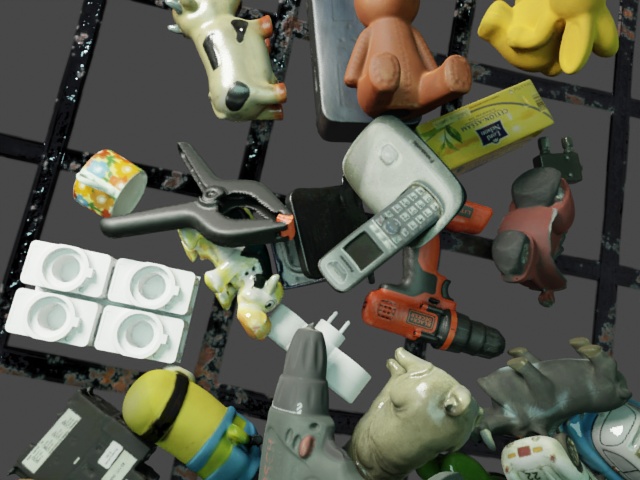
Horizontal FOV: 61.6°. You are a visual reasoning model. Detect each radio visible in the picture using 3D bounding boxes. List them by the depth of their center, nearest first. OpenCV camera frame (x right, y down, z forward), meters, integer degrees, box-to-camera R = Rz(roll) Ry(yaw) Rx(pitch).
[{"bbox_3d":[0.054,-0.245,0.711,0.131,0.073,0.229,-4,78,-7],"label":"radio"}]

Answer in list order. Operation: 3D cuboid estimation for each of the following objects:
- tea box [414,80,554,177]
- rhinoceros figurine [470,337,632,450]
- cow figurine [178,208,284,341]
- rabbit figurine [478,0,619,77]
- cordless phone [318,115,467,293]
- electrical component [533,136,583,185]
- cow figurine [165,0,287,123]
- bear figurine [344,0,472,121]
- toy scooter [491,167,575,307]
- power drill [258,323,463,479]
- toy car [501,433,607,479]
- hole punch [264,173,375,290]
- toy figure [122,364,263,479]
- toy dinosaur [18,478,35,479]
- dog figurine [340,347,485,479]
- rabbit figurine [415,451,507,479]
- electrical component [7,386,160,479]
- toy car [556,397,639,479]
[{"bbox_3d":[0.196,-0.130,0.692,0.170,0.098,0.068,-25,83,-9],"label":"tea box"},{"bbox_3d":[0.258,0.183,0.633,0.190,0.073,0.112,-21,87,11],"label":"rhinoceros figurine"},{"bbox_3d":[-0.088,0.033,0.632,0.098,0.068,0.167,-32,70,-18],"label":"cow figurine"},{"bbox_3d":[0.308,-0.291,0.698,0.122,0.173,0.162,-25,79,-14],"label":"rabbit figurine"},{"bbox_3d":[0.056,-0.037,0.613,0.184,0.088,0.147,-38,75,-7],"label":"cordless phone"},{"bbox_3d":[0.329,-0.097,0.738,0.063,0.021,0.094,-3,79,-8],"label":"electrical component"},{"bbox_3d":[-0.122,-0.244,0.688,0.127,0.085,0.195,-12,82,-15],"label":"cow figurine"},{"bbox_3d":[0.091,-0.242,0.614,0.120,0.132,0.195,1,86,-13],"label":"bear figurine"},{"bbox_3d":[0.278,0.005,0.678,0.135,0.075,0.184,53,54,-26],"label":"toy scooter"},{"bbox_3d":[0.025,0.216,0.520,0.208,0.086,0.232,14,87,33],"label":"power drill"},{"bbox_3d":[0.270,0.274,0.598,0.201,0.073,0.056,45,33,-30],"label":"toy car"},{"bbox_3d":[-0.001,-0.002,0.661,0.116,0.092,0.142,-7,76,-34],"label":"hole punch"},{"bbox_3d":[-0.131,0.210,0.591,0.180,0.089,0.082,42,85,0],"label":"toy figure"},{"bbox_3d":[-0.208,0.369,0.488,0.472,0.105,0.198,23,83,9],"label":"toy dinosaur"},{"bbox_3d":[0.073,0.228,0.577,0.121,0.172,0.190,38,70,12],"label":"dog figurine"},{"bbox_3d":[0.163,0.318,0.611,0.170,0.121,0.159,-23,78,-29],"label":"rabbit figurine"},{"bbox_3d":[-0.247,0.246,0.590,0.134,0.058,0.115,40,80,2],"label":"electrical component"},{"bbox_3d":[0.373,0.239,0.639,0.161,0.103,0.109,40,77,0],"label":"toy car"}]
